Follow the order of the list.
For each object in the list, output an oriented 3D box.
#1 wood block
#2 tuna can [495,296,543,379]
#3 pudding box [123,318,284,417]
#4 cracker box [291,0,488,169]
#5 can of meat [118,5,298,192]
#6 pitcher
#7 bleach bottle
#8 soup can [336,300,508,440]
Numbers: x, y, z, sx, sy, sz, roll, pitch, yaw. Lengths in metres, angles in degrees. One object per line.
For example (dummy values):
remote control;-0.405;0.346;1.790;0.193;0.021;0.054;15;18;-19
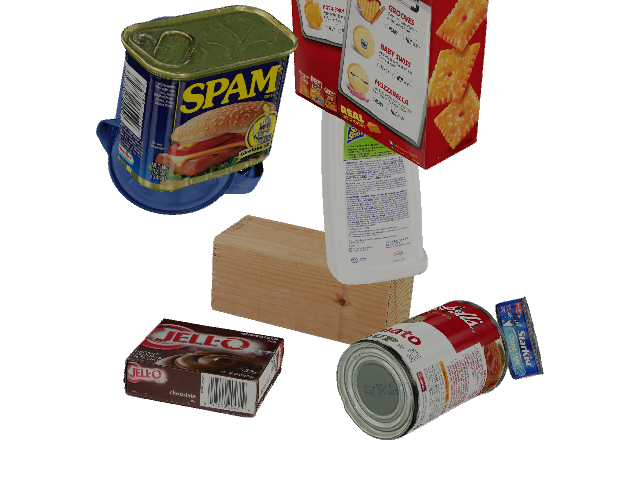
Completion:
wood block;-0.009;0.045;1.181;0.206;0.091;0.090;13;24;19
tuna can;0.214;0.106;1.152;0.034;0.086;0.086;-14;-3;12
pudding box;-0.095;0.104;0.889;0.113;0.039;0.090;10;20;9
cracker box;0.053;-0.187;0.843;0.072;0.214;0.164;-29;46;-30
can of meat;-0.069;-0.084;0.633;0.101;0.084;0.057;-20;49;-36
pitcher;-0.157;-0.146;1.199;0.145;0.149;0.243;-17;39;6
bleach bottle;0.051;-0.083;1.010;0.102;0.251;0.068;-9;29;-13
soup can;0.068;0.085;0.706;0.069;0.068;0.102;0;12;44
